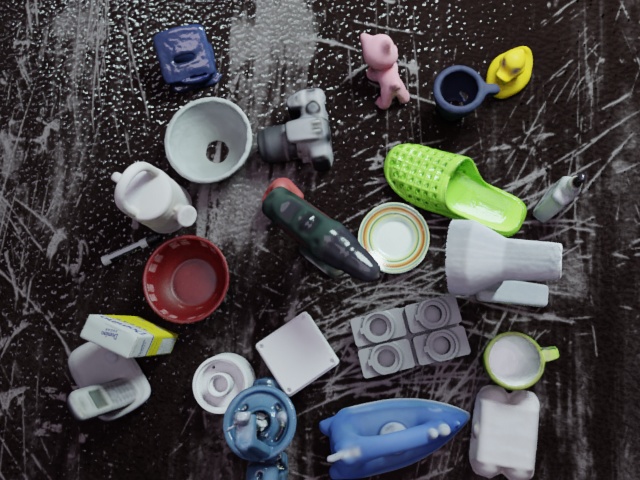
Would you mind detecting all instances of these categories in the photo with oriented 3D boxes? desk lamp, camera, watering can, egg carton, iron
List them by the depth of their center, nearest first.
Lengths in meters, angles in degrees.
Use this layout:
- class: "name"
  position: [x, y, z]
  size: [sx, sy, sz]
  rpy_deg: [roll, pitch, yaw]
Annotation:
- class: "desk lamp"
  position: [0.295, 0.040, 0.933]
  size: [0.203, 0.213, 0.118]
  rpy_deg: [5, 80, 6]
- class: "iron"
  position: [0.128, 0.321, 0.934]
  size: [0.258, 0.141, 0.118]
  rpy_deg: [-15, 79, 2]
- class: "egg carton"
  position: [0.306, 0.321, 0.955]
  size: [0.107, 0.069, 0.150]
  rpy_deg: [7, 80, 6]
- class: "watering can"
  position: [-0.297, -0.078, 1.018]
  size: [0.172, 0.194, 0.101]
  rpy_deg: [6, 80, 7]
- class: "camera"
  position: [-0.049, -0.203, 1.066]
  size: [0.136, 0.101, 0.143]
  rpy_deg: [-9, 79, 4]

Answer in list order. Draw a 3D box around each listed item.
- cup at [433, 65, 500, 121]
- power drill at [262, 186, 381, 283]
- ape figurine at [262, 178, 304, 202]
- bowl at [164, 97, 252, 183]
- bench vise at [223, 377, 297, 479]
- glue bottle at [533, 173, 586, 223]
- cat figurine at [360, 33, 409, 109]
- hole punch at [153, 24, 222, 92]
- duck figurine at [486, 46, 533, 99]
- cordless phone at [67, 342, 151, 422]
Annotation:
- class: "cup"
  position: [0.263, -0.260, 1.052]
  size: [0.117, 0.095, 0.092]
  rpy_deg: [-2, 79, 5]
- class: "power drill"
  position: [0.009, 0.003, 0.968]
  size: [0.229, 0.208, 0.076]
  rpy_deg: [37, 85, 10]
- class: "ape figurine"
  position: [-0.069, -0.083, 1.051]
  size: [0.077, 0.092, 0.076]
  rpy_deg: [5, 80, 6]
- class: "bowl"
  position: [-0.204, -0.181, 1.089]
  size: [0.167, 0.075, 0.167]
  rpy_deg: [-1, 80, 5]
- class: "bench vise"
  position: [-0.088, 0.329, 0.912]
  size: [0.121, 0.220, 0.207]
  rpy_deg: [-20, 78, 2]
- class: "glue bottle"
  position: [0.412, -0.080, 0.965]
  size: [0.037, 0.173, 0.078]
  rpy_deg: [39, 85, 11]
- class: "cat figurine"
  position: [0.121, -0.324, 1.064]
  size: [0.067, 0.118, 0.128]
  rpy_deg: [-22, 78, 1]
- class: "hole punch"
  position: [-0.258, -0.354, 1.118]
  size: [0.108, 0.091, 0.101]
  rpy_deg: [-13, 79, 3]
- class: "duck figurine"
  position: [0.356, -0.323, 1.059]
  size: [0.077, 0.086, 0.104]
  rpy_deg: [38, 85, 11]
- class: "cordless phone"
  position: [-0.380, 0.238, 0.972]
  size: [0.094, 0.185, 0.147]
  rpy_deg: [-39, 78, -2]
